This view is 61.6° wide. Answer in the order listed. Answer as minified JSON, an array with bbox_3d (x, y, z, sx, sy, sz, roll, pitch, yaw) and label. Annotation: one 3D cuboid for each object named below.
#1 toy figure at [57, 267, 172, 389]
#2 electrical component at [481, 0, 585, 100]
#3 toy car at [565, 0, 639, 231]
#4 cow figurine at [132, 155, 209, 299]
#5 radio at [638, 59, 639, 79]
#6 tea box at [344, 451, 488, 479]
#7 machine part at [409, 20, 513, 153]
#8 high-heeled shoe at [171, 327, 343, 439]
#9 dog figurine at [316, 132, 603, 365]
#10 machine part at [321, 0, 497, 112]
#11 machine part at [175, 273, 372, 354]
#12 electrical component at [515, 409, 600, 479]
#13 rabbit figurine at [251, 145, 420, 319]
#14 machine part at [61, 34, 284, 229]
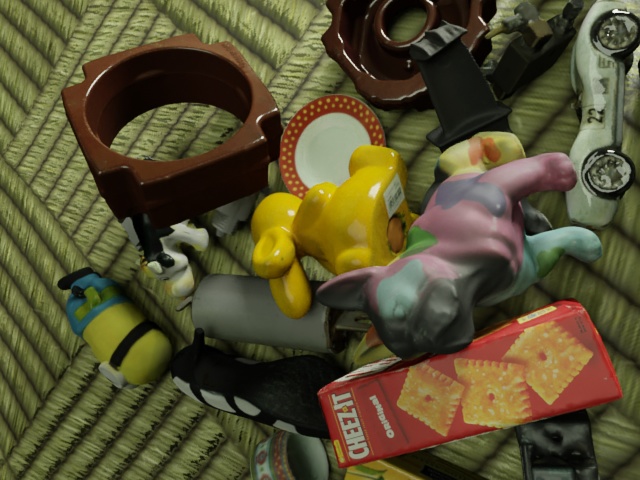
[{"bbox_3d":[-0.264,0.108,0.688,0.089,0.082,0.180,-47,68,18],"label":"toy figure"},{"bbox_3d":[0.185,-0.174,0.492,0.078,0.102,0.045,-36,76,-6],"label":"electrical component"},{"bbox_3d":[0.243,-0.109,0.469,0.056,0.073,0.201,3,89,24],"label":"toy car"},{"bbox_3d":[-0.187,-0.013,0.642,0.068,0.098,0.167,0,85,52],"label":"cow figurine"},{"bbox_3d":[0.367,-0.142,0.382,0.230,0.131,0.073,-10,85,24],"label":"radio"},{"bbox_3d":[0.105,0.266,0.516,0.170,0.068,0.098,15,93,24],"label":"tea box"},{"bbox_3d":[0.129,-0.131,0.500,0.084,0.138,0.039,-18,38,21],"label":"machine part"},{"bbox_3d":[-0.060,0.179,0.592,0.249,0.086,0.145,27,137,14],"label":"high-heeled shoe"},{"bbox_3d":[0.099,0.009,0.446,0.219,0.192,0.108,-29,118,-6],"label":"dog figurine"},{"bbox_3d":[0.091,-0.221,0.556,0.180,0.056,0.179,-2,85,24],"label":"machine part"},{"bbox_3d":[-0.053,0.078,0.595,0.243,0.079,0.079,1,88,26],"label":"machine part"},{"bbox_3d":[0.198,0.195,0.441,0.058,0.134,0.115,-11,81,23],"label":"electrical component"},{"bbox_3d":[-0.001,-0.002,0.537,0.173,0.121,0.162,8,53,34],"label":"rabbit figurine"},{"bbox_3d":[-0.158,-0.123,0.590,0.201,0.087,0.202,-24,60,-18],"label":"machine part"}]
